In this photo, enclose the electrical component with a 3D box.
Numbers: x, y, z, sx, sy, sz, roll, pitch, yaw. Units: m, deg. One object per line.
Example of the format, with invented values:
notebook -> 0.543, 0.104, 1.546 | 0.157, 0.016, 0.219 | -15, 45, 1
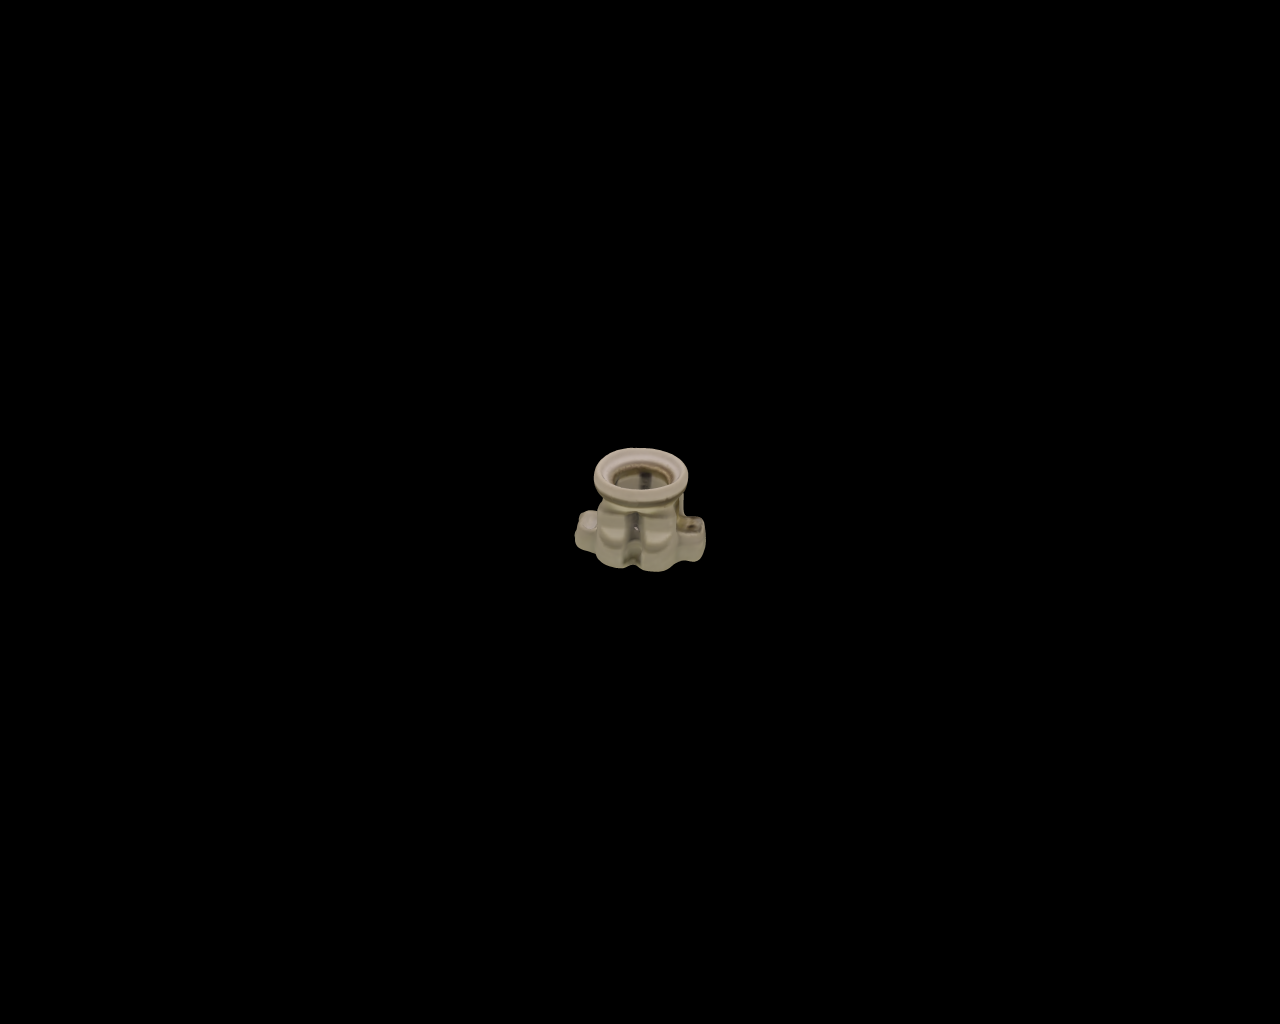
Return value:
electrical component -> 0.001, -0.003, 0.650 | 0.078, 0.056, 0.058 | 6, 32, 9
